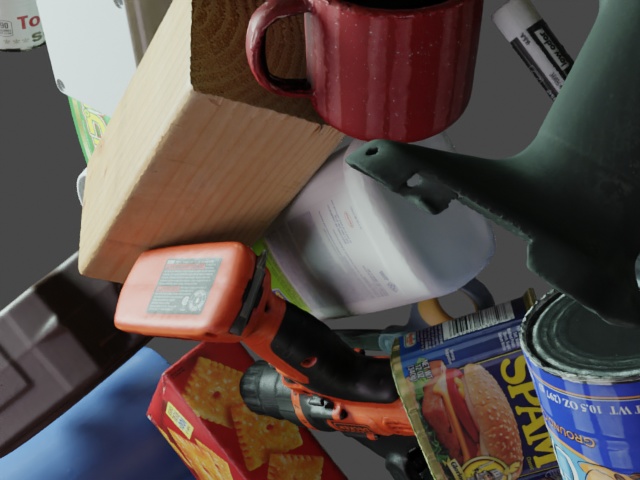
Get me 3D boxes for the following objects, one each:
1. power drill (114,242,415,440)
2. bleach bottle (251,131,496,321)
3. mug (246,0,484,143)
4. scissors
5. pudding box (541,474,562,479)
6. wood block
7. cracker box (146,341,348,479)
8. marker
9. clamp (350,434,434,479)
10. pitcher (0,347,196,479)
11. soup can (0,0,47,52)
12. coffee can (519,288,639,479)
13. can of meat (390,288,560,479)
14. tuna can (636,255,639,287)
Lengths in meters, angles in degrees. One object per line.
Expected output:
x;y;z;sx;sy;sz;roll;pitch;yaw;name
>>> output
-0.031;0.068;0.658;0.185;0.057;0.187;-6;149;45;power drill
-0.004;0.001;0.663;0.251;0.068;0.102;-18;104;58;bleach bottle
0.023;-0.097;0.500;0.081;0.117;0.093;88;161;-47;mug
0.049;0.050;0.679;0.202;0.016;0.096;14;132;44;scissors
0.170;0.179;0.623;0.114;0.039;0.090;26;136;35;pudding box
-0.068;-0.054;0.622;0.206;0.090;0.090;-46;38;51;wood block
-0.046;0.188;0.845;0.214;0.072;0.164;52;158;7;cracker box
0.122;-0.060;0.491;0.121;0.020;0.020;54;147;1;marker
0.069;0.161;0.735;0.210;0.036;0.164;-10;113;58;clamp
-0.226;0.203;0.952;0.149;0.242;0.145;21;136;50;pitcher
-0.222;-0.193;0.756;0.069;0.068;0.102;37;144;25;soup can
0.161;0.093;0.500;0.103;0.102;0.140;7;124;49;coffee can
0.093;0.088;0.584;0.084;0.057;0.102;-19;109;11;can of meat
0.149;-0.007;0.442;0.086;0.086;0.033;23;176;39;tuna can
